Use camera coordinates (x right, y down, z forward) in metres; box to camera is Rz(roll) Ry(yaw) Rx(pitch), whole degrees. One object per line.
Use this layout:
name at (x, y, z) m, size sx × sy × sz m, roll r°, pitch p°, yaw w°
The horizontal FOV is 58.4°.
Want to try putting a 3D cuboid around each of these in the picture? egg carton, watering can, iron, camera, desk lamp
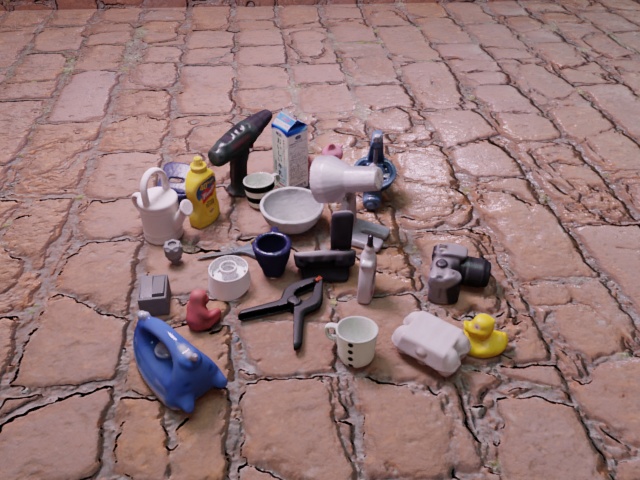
egg carton at (0.226, 0.211, 1.171) m, size 0.150 × 0.069 × 0.107 m, roll 25°, pitch 44°, yaw 26°
watering can at (-0.395, -0.090, 1.427) m, size 0.172 × 0.194 × 0.101 m, roll 3°, pitch 39°, yaw 2°
iron at (-0.297, 0.207, 1.102) m, size 0.257 × 0.141 × 0.119 m, roll 31°, pitch 48°, yaw 32°
camera at (0.322, 0.071, 1.321) m, size 0.136 × 0.101 × 0.143 m, roll 10°, pitch 40°, yaw 11°
desk lamp at (0.078, -0.102, 1.439) m, size 0.202 × 0.214 × 0.118 m, roll 16°, pitch 41°, yaw 18°

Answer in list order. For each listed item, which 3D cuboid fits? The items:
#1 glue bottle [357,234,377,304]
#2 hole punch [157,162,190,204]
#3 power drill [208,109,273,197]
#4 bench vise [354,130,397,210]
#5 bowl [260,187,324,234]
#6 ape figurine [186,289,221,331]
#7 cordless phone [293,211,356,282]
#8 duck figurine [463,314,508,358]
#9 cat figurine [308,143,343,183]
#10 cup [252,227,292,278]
glue bottle at (0.107, 0.058, 1.274) m, size 0.037 × 0.173 × 0.078 m, roll 8°, pitch 39°, yaw 9°
hole punch at (-0.390, -0.154, 1.588) m, size 0.108 × 0.091 × 0.101 m, roll 7°, pitch 39°, yaw 7°
power drill at (-0.212, -0.236, 1.601) m, size 0.075 × 0.208 × 0.230 m, roll 25°, pitch 45°, yaw 27°
bench vise at (0.142, -0.222, 1.585) m, size 0.121 × 0.220 × 0.207 m, roll -6°, pitch 39°, yaw -9°
bowl at (-0.073, -0.065, 1.500) m, size 0.167 × 0.075 × 0.167 m, roll 1°, pitch 39°, yaw 0°
ape figurine at (-0.254, 0.144, 1.222) m, size 0.077 × 0.092 × 0.076 m, roll 32°, pitch 48°, yaw 33°
cordless phone at (0.012, 0.005, 1.327) m, size 0.147 × 0.185 × 0.094 m, roll -6°, pitch 39°, yaw -8°
duck figurine at (0.339, 0.191, 1.185) m, size 0.104 × 0.086 × 0.077 m, roll 4°, pitch 39°, yaw 4°
cat figurine at (0.015, -0.236, 1.680) m, size 0.128 × 0.118 × 0.067 m, roll -13°, pitch 41°, yaw -16°
cup at (-0.112, 0.033, 1.360) m, size 0.091 × 0.095 × 0.117 m, roll 1°, pitch 39°, yaw 0°
